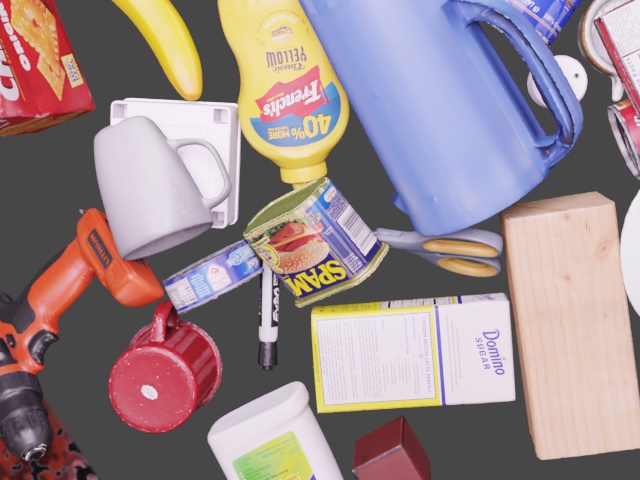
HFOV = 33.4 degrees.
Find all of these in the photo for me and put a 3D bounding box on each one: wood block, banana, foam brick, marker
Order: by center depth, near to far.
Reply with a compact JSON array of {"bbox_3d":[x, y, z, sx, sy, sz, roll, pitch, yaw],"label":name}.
[{"bbox_3d":[0.212,0.071,0.911,0.090,0.090,0.206,-9,98,7],"label":"wood block"},{"bbox_3d":[-0.168,-0.204,0.931,0.197,0.037,0.069,39,67,-6],"label":"banana"},{"bbox_3d":[0.064,0.202,0.953,0.053,0.078,0.051,-30,96,10],"label":"foam brick"},{"bbox_3d":[-0.047,0.060,0.974,0.020,0.020,0.121,3,98,6],"label":"marker"}]

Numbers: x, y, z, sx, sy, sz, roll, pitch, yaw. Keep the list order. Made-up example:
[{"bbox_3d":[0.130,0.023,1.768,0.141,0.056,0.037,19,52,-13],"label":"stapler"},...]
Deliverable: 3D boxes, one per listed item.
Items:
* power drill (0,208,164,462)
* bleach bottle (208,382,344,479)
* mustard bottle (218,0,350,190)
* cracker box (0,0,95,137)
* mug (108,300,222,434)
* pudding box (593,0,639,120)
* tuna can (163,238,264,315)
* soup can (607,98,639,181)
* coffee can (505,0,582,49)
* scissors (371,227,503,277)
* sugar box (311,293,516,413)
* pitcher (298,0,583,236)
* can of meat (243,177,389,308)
[{"bbox_3d":[-0.231,0.077,0.940,0.188,0.057,0.184,-39,56,5],"label":"power drill"},{"bbox_3d":[-0.003,0.262,0.978,0.102,0.068,0.251,-27,97,9],"label":"bleach bottle"},{"bbox_3d":[-0.025,-0.126,0.916,0.096,0.058,0.191,-10,107,-3],"label":"mustard bottle"},{"bbox_3d":[-0.272,-0.168,0.866,0.072,0.213,0.164,-21,95,9],"label":"cracker box"},{"bbox_3d":[-0.140,0.113,0.960,0.093,0.081,0.117,7,99,5],"label":"mug"},{"bbox_3d":[0.285,-0.158,0.839,0.113,0.039,0.090,-25,91,8],"label":"pudding box"},{"bbox_3d":[-0.095,0.032,0.941,0.086,0.086,0.034,-27,93,9],"label":"tuna can"},{"bbox_3d":[0.301,-0.100,0.888,0.102,0.068,0.068,-22,95,8],"label":"soup can"},{"bbox_3d":[0.184,-0.241,0.863,0.103,0.102,0.140,35,101,0],"label":"coffee can"},{"bbox_3d":[0.073,0.007,0.947,0.202,0.096,0.016,2,66,34],"label":"scissors"},{"bbox_3d":[0.082,0.101,0.953,0.176,0.048,0.093,-4,98,3],"label":"sugar box"},{"bbox_3d":[0.087,-0.137,0.844,0.149,0.145,0.243,-33,107,-2],"label":"pitcher"},{"bbox_3d":[-0.006,0.001,0.916,0.102,0.057,0.084,-24,111,45],"label":"can of meat"}]
